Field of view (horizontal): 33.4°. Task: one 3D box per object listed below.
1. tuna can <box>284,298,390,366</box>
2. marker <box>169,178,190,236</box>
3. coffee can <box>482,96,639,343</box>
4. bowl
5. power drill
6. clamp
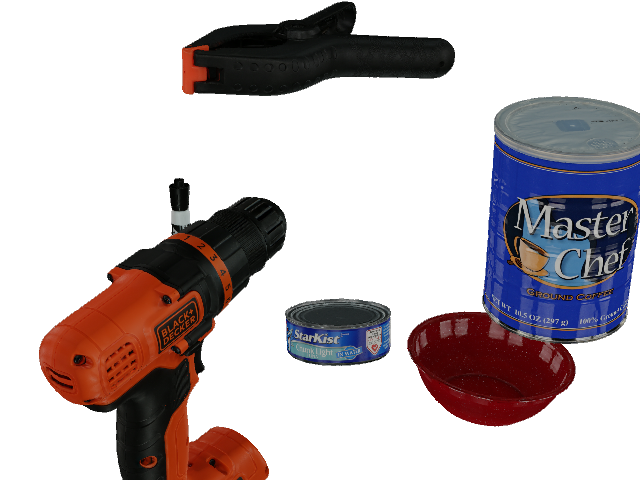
[{"bbox_3d":[0.014,0.074,0.864,0.086,0.034,0.086,-1,11,0],"label":"tuna can"},{"bbox_3d":[-0.130,0.001,0.997,0.020,0.121,0.020,0,22,0],"label":"marker"},{"bbox_3d":[0.166,-0.015,0.732,0.103,0.140,0.103,-1,28,0],"label":"coffee can"},{"bbox_3d":[0.162,0.131,1.036,0.162,0.055,0.162,4,26,-2],"label":"bowl"},{"bbox_3d":[-0.077,0.083,0.640,0.057,0.188,0.184,18,38,33],"label":"power drill"},{"bbox_3d":[-0.014,-0.123,0.681,0.171,0.039,0.120,-8,23,-25],"label":"clamp"}]
